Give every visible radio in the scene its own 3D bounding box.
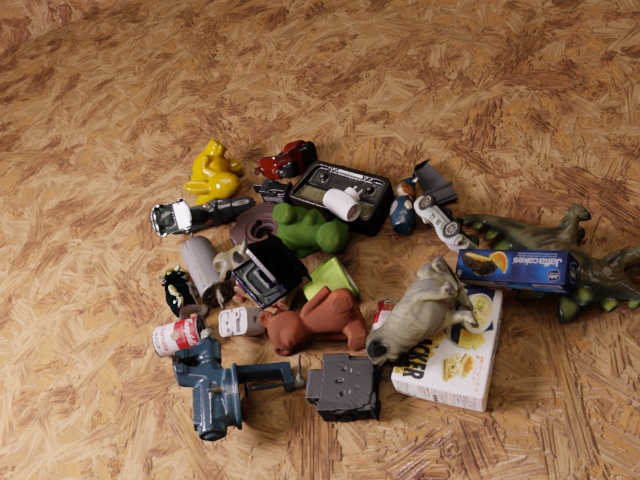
[{"bbox_3d":[0.055,-0.103,1.269,0.230,0.073,0.131,20,64,29],"label":"radio"}]

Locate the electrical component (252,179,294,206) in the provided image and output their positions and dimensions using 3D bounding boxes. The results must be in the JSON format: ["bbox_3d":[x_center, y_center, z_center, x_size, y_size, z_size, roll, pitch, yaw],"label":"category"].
[{"bbox_3d":[-0.120,-0.114,1.340,0.119,0.074,0.048,9,55,20],"label":"electrical component"}]

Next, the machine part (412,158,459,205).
[{"bbox_3d":[0.259,-0.129,1.248,0.084,0.039,0.139,-25,49,5],"label":"machine part"}]

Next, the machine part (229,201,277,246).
[{"bbox_3d":[-0.129,-0.016,1.275,0.179,0.056,0.179,-9,48,11],"label":"machine part"}]

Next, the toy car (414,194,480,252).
[{"bbox_3d":[0.260,-0.030,1.110,0.056,0.073,0.202,-49,33,15],"label":"toy car"}]

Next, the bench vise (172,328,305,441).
[{"bbox_3d":[-0.153,0.262,1.019,0.241,0.128,0.224,-5,37,-11],"label":"bench vise"}]

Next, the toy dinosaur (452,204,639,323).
[{"bbox_3d":[0.436,0.028,1.014,0.198,0.104,0.472,-38,39,-8],"label":"toy dinosaur"}]

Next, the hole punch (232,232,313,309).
[{"bbox_3d":[-0.101,0.064,1.082,0.142,0.092,0.116,44,32,18],"label":"hole punch"}]

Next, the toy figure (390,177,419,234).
[{"bbox_3d":[0.192,-0.086,1.213,0.064,0.057,0.154,-27,40,41],"label":"toy figure"}]

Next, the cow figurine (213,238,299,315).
[{"bbox_3d":[-0.138,0.076,1.152,0.195,0.085,0.127,21,51,4],"label":"cow figurine"}]

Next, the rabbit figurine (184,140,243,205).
[{"bbox_3d":[-0.272,-0.162,1.396,0.162,0.121,0.173,-36,46,-11],"label":"rabbit figurine"}]

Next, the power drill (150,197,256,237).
[{"bbox_3d":[-0.291,-0.064,1.292,0.232,0.086,0.207,-14,6,17],"label":"power drill"}]

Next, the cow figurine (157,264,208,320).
[{"bbox_3d":[-0.322,0.110,1.210,0.068,0.098,0.167,-36,49,-3],"label":"cow figurine"}]

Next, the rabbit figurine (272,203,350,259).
[{"bbox_3d":[-0.002,-0.003,1.154,0.170,0.159,0.121,14,94,40],"label":"rabbit figurine"}]

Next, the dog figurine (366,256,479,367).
[{"bbox_3d":[0.162,0.126,0.951,0.190,0.121,0.172,-32,10,18],"label":"dog figurine"}]

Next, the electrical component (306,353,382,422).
[{"bbox_3d":[0.043,0.268,0.979,0.134,0.058,0.115,-6,48,14],"label":"electrical component"}]

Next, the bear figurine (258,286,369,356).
[{"bbox_3d":[-0.016,0.164,1.026,0.196,0.120,0.132,-20,13,2],"label":"bear figurine"}]

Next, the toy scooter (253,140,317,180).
[{"bbox_3d":[-0.095,-0.200,1.385,0.135,0.075,0.184,-5,27,27],"label":"toy scooter"}]

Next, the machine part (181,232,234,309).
[{"bbox_3d":[-0.261,0.069,1.236,0.079,0.079,0.243,-31,49,-7],"label":"machine part"}]

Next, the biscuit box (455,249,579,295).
[{"bbox_3d":[0.343,0.053,0.949,0.203,0.059,0.063,0,72,43],"label":"biscuit box"}]
